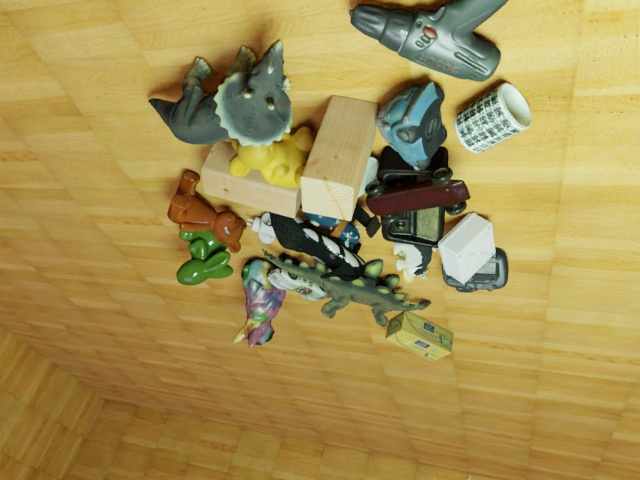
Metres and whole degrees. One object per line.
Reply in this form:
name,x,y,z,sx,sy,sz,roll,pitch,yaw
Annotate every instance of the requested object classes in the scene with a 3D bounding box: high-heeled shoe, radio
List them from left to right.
high-heeled shoe,-0.003,-0.004,1.220,0.249,0.145,0.086,53,132,16
radio,0.187,-0.084,1.080,0.131,0.073,0.229,6,142,15

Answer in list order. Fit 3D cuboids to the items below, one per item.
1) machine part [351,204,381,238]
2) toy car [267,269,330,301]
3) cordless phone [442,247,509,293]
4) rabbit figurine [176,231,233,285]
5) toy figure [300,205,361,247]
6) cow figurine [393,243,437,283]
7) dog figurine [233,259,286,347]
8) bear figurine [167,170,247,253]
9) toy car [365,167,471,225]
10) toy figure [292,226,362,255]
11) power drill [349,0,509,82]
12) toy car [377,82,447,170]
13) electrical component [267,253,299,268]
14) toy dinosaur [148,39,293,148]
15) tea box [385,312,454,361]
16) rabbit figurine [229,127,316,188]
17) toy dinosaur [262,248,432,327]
machine part,0.081,-0.056,1.148,0.139,0.039,0.084,46,168,49
toy car,-0.054,0.121,1.471,0.201,0.056,0.073,25,148,-38
cordless phone,0.368,0.090,1.258,0.147,0.089,0.184,0,153,24
rabbit figurine,-0.305,0.054,1.418,0.159,0.170,0.121,12,146,10
toy figure,0.027,-0.045,1.217,0.154,0.058,0.064,37,110,-16
cow figurine,0.226,0.038,1.247,0.098,0.068,0.167,-2,143,18
dog figurine,-0.178,0.184,1.488,0.109,0.219,0.191,2,145,42
bear figurine,-0.261,-0.059,1.287,0.196,0.120,0.132,24,142,-11
toy car,0.175,-0.081,0.981,0.202,0.053,0.089,-9,125,37
toy figure,0.006,0.007,1.283,0.180,0.082,0.089,18,173,5
power drill,0.178,-0.324,0.744,0.232,0.086,0.207,25,142,-12
toy car,0.153,-0.200,0.925,0.103,0.109,0.161,27,165,30
electrical component,-0.097,0.060,1.463,0.094,0.021,0.063,29,144,-14
toy dinosaur,-0.190,-0.229,0.950,0.405,0.192,0.131,-10,135,34
tea box,0.287,0.279,1.551,0.169,0.068,0.098,26,146,-10
rabbit figurine,-0.099,-0.166,1.015,0.163,0.121,0.173,10,-176,25
toy dinosaur,0.071,0.115,1.398,0.472,0.105,0.198,11,139,-6
